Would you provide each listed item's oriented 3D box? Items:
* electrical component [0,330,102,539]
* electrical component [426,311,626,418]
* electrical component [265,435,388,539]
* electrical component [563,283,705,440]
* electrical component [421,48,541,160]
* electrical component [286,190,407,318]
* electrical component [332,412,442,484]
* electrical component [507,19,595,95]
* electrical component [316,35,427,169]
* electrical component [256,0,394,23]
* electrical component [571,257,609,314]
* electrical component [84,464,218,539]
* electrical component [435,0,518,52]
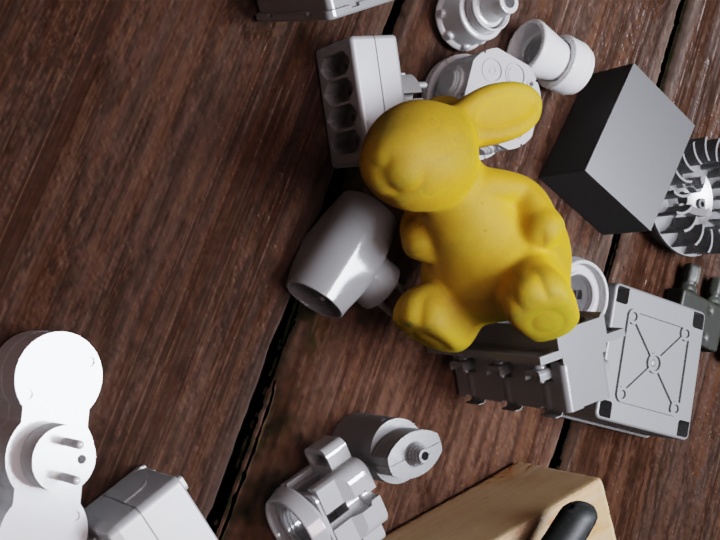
[{"bbox_3d":[-0.172,0.103,0.597,0.052,0.074,0.138,9,83,-39],"label":"electrical component"},{"bbox_3d":[0.117,0.063,0.760,0.079,0.121,0.063,-14,98,-32],"label":"electrical component"},{"bbox_3d":[-0.024,0.157,0.703,0.057,0.058,0.078,-31,104,-33],"label":"electrical component"},{"bbox_3d":[0.215,0.074,0.861,0.109,0.056,0.108,17,79,-31],"label":"electrical component"},{"bbox_3d":[0.089,-0.122,0.792,0.080,0.051,0.080,1,87,-33],"label":"electrical component"},{"bbox_3d":[0.000,0.000,0.733,0.079,0.044,0.077,41,68,-25],"label":"electrical component"},{"bbox_3d":[0.020,0.120,0.719,0.043,0.081,0.043,2,87,-33],"label":"electrical component"},{"bbox_3d":[0.148,-0.164,0.836,0.055,0.045,0.045,16,79,-32],"label":"electrical component"},{"bbox_3d":[0.018,-0.117,0.748,0.076,0.047,0.083,-10,93,-33],"label":"electrical component"},{"bbox_3d":[-0.015,-0.197,0.701,0.100,0.100,0.048,-26,114,-31],"label":"electrical component"},{"bbox_3d":[0.151,0.019,0.822,0.058,0.057,0.078,-1,88,-33],"label":"electrical component"},{"bbox_3d":[-0.119,0.173,0.638,0.061,0.062,0.096,-37,108,-29],"label":"electrical component"},{"bbox_3d":[0.089,-0.189,0.788,0.048,0.062,0.048,2,87,-33],"label":"electrical component"}]
